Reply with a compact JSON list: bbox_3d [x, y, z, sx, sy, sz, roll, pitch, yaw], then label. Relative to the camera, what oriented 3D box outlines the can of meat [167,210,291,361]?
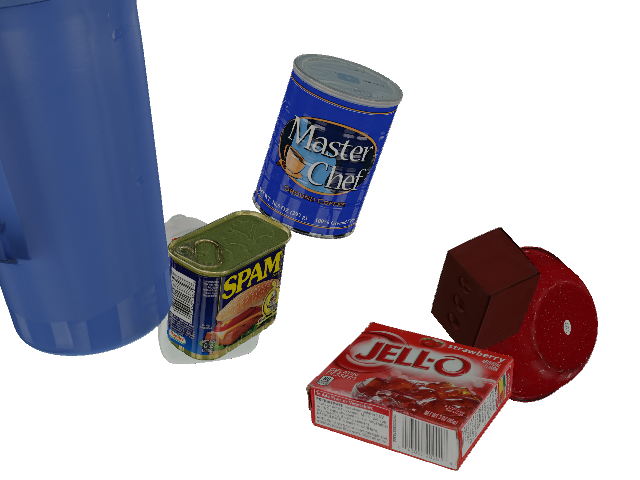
[{"bbox_3d":[-0.073,0.035,0.836,0.058,0.084,0.101,26,34,28],"label":"can of meat"}]

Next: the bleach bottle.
[{"bbox_3d":[-0.138,0.036,1.127,0.102,0.068,0.251,-4,26,-16],"label":"bleach bottle"}]

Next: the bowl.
[{"bbox_3d":[0.230,0.086,1.083,0.161,0.162,0.055,0,-1,-33],"label":"bowl"}]

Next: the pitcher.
[{"bbox_3d":[-0.170,-0.048,0.663,0.149,0.243,0.145,-11,28,-9],"label":"pitcher"}]

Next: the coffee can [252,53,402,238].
[{"bbox_3d":[0.005,-0.087,0.983,0.102,0.140,0.103,15,25,-8],"label":"coffee can"}]

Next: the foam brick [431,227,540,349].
[{"bbox_3d":[0.126,0.040,0.820,0.051,0.078,0.053,-21,53,-24],"label":"foam brick"}]

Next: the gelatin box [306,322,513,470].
[{"bbox_3d":[0.049,0.080,0.572,0.089,0.030,0.073,13,31,29],"label":"gelatin box"}]
